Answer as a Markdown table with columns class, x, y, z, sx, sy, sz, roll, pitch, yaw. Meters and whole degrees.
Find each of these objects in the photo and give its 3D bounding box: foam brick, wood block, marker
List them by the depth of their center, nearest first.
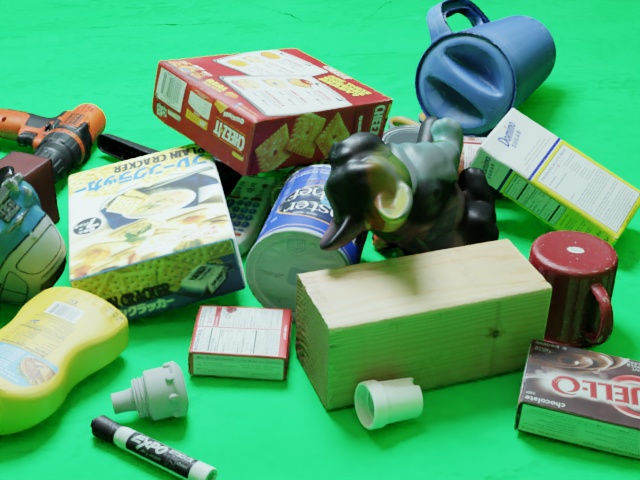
| class | x | y | z | sx | sy | sz | roll | pitch | yaw |
| --- | --- | --- | --- | --- | --- | --- | --- | --- | --- |
| marker | -0.135 | 0.168 | 0.850 | 0.121 | 0.020 | 0.020 | 19 | 35 | 26 |
| wood block | 0.089 | 0.073 | 0.949 | 0.205 | 0.091 | 0.090 | -9 | 33 | -17 |
| foam brick | -0.320 | -0.049 | 1.149 | 0.053 | 0.078 | 0.051 | 11 | 33 | 20 |

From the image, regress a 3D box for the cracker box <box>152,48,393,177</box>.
| class | x | y | z | sx | sy | sz | roll | pitch | yaw |
| --- | --- | --- | --- | --- | --- | --- | --- | --- | --- |
| cracker box | -0.052 | -0.146 | 1.178 | 0.213 | 0.072 | 0.164 | -15 | 39 | -44 |

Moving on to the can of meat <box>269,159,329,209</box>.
| class | x | y | z | sx | sy | sz | roll | pitch | yaw |
| --- | --- | --- | --- | --- | --- | --- | --- | --- | --- |
| can of meat | 0.005 | -0.050 | 1.185 | 0.102 | 0.057 | 0.083 | 15 | 36 | 23 |

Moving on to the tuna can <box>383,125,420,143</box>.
| class | x | y | z | sx | sy | sz | roll | pitch | yaw |
| --- | --- | --- | --- | --- | --- | --- | --- | --- | --- |
| tuna can | 0.114 | -0.109 | 1.308 | 0.086 | 0.034 | 0.086 | 1 | 31 | -1 |

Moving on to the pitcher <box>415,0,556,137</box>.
| class | x | y | z | sx | sy | sz | roll | pitch | yaw |
| --- | --- | --- | --- | --- | --- | --- | --- | --- | --- |
| pitcher | 0.225 | -0.237 | 1.408 | 0.145 | 0.149 | 0.242 | 21 | 28 | 20 |

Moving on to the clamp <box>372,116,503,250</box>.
| class | x | y | z | sx | sy | sz | roll | pitch | yaw |
| --- | --- | --- | --- | --- | --- | --- | --- | --- | --- |
| clamp | 0.111 | -0.058 | 1.163 | 0.171 | 0.039 | 0.120 | -34 | 75 | -26 |

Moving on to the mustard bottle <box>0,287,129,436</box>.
| class | x | y | z | sx | sy | sz | roll | pitch | yaw |
| --- | --- | --- | --- | --- | --- | --- | --- | --- | --- |
| mustard bottle | -0.252 | 0.112 | 0.901 | 0.096 | 0.058 | 0.191 | 19 | 35 | 19 |

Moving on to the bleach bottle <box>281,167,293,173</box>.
| class | x | y | z | sx | sy | sz | roll | pitch | yaw |
| --- | --- | --- | --- | --- | --- | --- | --- | --- | --- |
| bleach bottle | 0.018 | -0.098 | 1.261 | 0.251 | 0.068 | 0.102 | 25 | 39 | 30 |

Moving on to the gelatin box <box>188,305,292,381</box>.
| class | x | y | z | sx | sy | sz | roll | pitch | yaw |
| --- | --- | --- | --- | --- | --- | --- | --- | --- | --- |
| gelatin box | -0.072 | 0.093 | 0.968 | 0.089 | 0.030 | 0.073 | 2 | 32 | 1 |

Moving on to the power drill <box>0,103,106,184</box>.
| class | x | y | z | sx | sy | sz | roll | pitch | yaw |
| --- | --- | --- | --- | --- | --- | --- | --- | --- | --- |
| power drill | -0.370 | -0.121 | 1.290 | 0.188 | 0.057 | 0.184 | 9 | 28 | 6 |

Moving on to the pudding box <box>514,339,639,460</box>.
| class | x | y | z | sx | sy | sz | roll | pitch | yaw |
| --- | --- | --- | --- | --- | --- | --- | --- | --- | --- |
| pudding box | 0.226 | 0.133 | 0.902 | 0.113 | 0.039 | 0.090 | 10 | 32 | 13 |

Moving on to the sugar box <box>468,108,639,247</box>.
| class | x | y | z | sx | sy | sz | roll | pitch | yaw |
| --- | --- | --- | --- | --- | --- | --- | --- | --- | --- |
| sugar box | 0.256 | -0.062 | 1.158 | 0.176 | 0.048 | 0.093 | 34 | 47 | 11 |

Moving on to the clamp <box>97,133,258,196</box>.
| class | x | y | z | sx | sy | sz | roll | pitch | yaw |
| --- | --- | --- | --- | --- | --- | --- | --- | --- | --- |
| clamp | -0.179 | -0.084 | 1.252 | 0.210 | 0.036 | 0.164 | 0 | 30 | -7 |

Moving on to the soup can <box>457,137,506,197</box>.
| class | x | y | z | sx | sy | sz | roll | pitch | yaw |
| --- | --- | --- | --- | --- | --- | --- | --- | --- | --- |
| soup can | 0.188 | -0.085 | 1.237 | 0.102 | 0.068 | 0.068 | 2 | 31 | 1 |

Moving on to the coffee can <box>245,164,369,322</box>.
| class | x | y | z | sx | sy | sz | roll | pitch | yaw |
| --- | --- | --- | --- | --- | --- | --- | --- | --- | --- |
| coffee can | -0.007 | 0.001 | 1.053 | 0.103 | 0.103 | 0.140 | 7 | 31 | 9 |

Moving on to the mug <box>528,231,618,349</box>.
| class | x | y | z | sx | sy | sz | roll | pitch | yaw |
| --- | --- | --- | --- | --- | --- | --- | --- | --- | --- |
| mug | 0.239 | 0.050 | 1.001 | 0.093 | 0.081 | 0.117 | -7 | 32 | -14 |

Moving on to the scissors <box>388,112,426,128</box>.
| class | x | y | z | sx | sy | sz | roll | pitch | yaw |
| --- | --- | --- | --- | --- | --- | --- | --- | --- | --- |
| scissors | 0.181 | -0.128 | 1.361 | 0.202 | 0.016 | 0.096 | 22 | 37 | 30 |
